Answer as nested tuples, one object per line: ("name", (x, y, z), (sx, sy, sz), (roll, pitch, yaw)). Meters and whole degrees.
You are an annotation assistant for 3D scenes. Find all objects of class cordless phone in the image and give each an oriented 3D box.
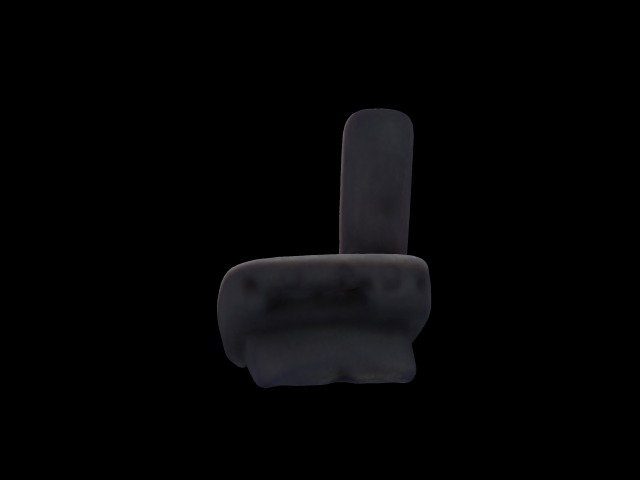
("cordless phone", (0.004, 0.001, 0.400), (0.148, 0.185, 0.094), (-1, 2, -19))
